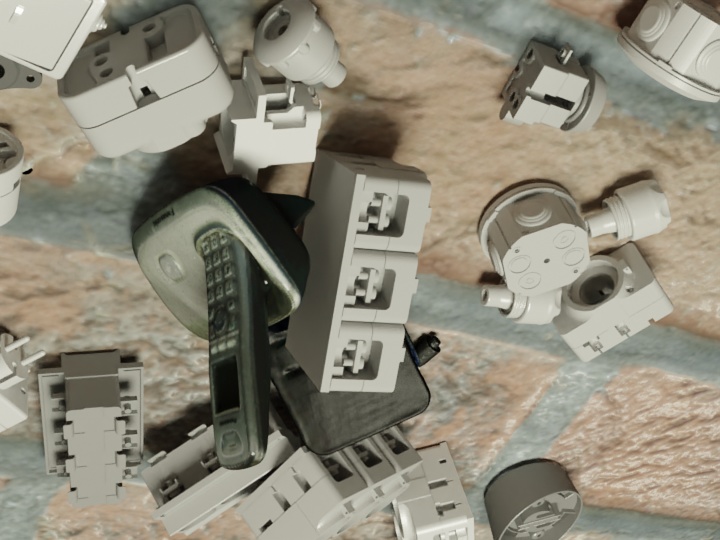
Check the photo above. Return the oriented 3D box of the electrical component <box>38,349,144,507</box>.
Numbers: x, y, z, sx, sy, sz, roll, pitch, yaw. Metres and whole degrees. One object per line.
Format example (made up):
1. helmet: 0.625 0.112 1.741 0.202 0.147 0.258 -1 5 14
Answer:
1. electrical component: -0.212 0.129 0.856 0.079 0.063 0.121 -3 132 -15

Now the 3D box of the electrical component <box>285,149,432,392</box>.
1. electrical component: 0.000 0.000 0.749 0.062 0.089 0.150 4 105 -21

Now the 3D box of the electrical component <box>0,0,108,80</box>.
1. electrical component: -0.186 -0.153 0.605 0.096 0.061 0.061 22 122 -32

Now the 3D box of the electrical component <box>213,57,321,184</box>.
1. electrical component: -0.060 -0.095 0.709 0.064 0.042 0.081 -6 138 -18

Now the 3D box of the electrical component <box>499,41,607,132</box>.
1. electrical component: 0.136 -0.124 0.746 0.055 0.048 0.066 15 125 -20

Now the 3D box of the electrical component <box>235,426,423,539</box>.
1. electrical component: -0.020 0.186 0.918 0.089 0.061 0.150 -46 162 24

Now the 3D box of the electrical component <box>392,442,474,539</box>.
1. electrical component: 0.068 0.252 1.037 0.062 0.089 0.150 -13 134 -6

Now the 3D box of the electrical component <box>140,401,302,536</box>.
1. electrical component: -0.115 0.161 0.894 0.121 0.063 0.078 -33 164 0

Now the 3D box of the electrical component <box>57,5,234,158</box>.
1. electrical component: -0.130 -0.113 0.665 0.095 0.053 0.059 -23 134 4

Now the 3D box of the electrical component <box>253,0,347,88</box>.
1. electrical component: -0.033 -0.138 0.680 0.048 0.048 0.062 -38 139 17

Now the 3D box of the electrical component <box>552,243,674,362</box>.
1. electrical component: 0.205 0.025 0.900 0.089 0.050 0.055 -33 133 13

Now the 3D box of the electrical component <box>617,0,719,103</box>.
1. electrical component: 0.218 -0.152 0.722 0.080 0.080 0.051 15 120 -28

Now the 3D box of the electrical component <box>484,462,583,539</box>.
1. electrical component: 0.174 0.242 1.079 0.099 0.064 0.099 -9 133 -10

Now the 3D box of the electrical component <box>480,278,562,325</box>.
1. electrical component: 0.130 0.022 0.878 0.062 0.043 0.043 4 130 -19

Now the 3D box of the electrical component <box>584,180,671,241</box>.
1. electrical component: 0.208 -0.043 0.843 0.062 0.043 0.043 -18 134 0

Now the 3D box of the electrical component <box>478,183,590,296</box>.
1. electrical component: 0.136 -0.023 0.833 0.080 0.051 0.080 -9 133 -9

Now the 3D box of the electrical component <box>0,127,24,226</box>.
1. electrical component: -0.242 -0.058 0.681 0.055 0.055 0.047 2 134 -19

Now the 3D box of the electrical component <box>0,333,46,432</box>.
1. electrical component: -0.271 0.071 0.795 0.076 0.047 0.083 -27 134 8
